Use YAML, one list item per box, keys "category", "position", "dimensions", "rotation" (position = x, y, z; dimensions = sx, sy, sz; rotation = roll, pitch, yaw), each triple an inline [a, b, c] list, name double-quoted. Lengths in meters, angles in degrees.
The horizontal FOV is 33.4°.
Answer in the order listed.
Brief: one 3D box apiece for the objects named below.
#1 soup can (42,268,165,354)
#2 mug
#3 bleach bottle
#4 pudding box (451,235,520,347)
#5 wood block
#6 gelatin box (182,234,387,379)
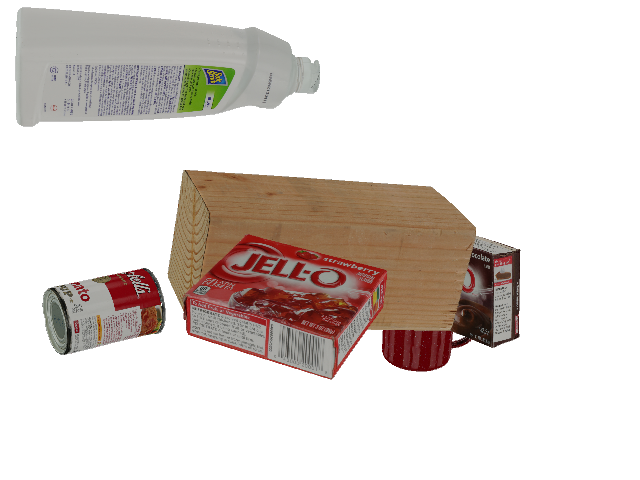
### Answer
- category: "soup can"
  position: [-0.213, 0.070, 1.050]
  dimensions: [0.102, 0.068, 0.069]
  rotation: [-12, 6, -32]
- category: "mug"
  position: [0.126, 0.100, 1.250]
  dimensions: [0.117, 0.081, 0.093]
  rotation: [-1, 22, -7]
- category: "bleach bottle"
  position: [-0.127, -0.140, 0.901]
  dimensions: [0.250, 0.068, 0.103]
  rotation: [1, -33, -15]
- category: "pudding box"
  position: [0.139, 0.041, 1.007]
  dimensions: [0.039, 0.090, 0.114]
  rotation: [-13, 18, -32]
- category: "wood block"
  position: [0.000, 0.009, 0.805]
  dimensions: [0.205, 0.091, 0.090]
  rotation: [3, 23, -21]
- category: "gelatin box"
  position: [-0.018, 0.032, 0.576]
  dimensions: [0.089, 0.030, 0.073]
  rotation: [15, 32, 20]
